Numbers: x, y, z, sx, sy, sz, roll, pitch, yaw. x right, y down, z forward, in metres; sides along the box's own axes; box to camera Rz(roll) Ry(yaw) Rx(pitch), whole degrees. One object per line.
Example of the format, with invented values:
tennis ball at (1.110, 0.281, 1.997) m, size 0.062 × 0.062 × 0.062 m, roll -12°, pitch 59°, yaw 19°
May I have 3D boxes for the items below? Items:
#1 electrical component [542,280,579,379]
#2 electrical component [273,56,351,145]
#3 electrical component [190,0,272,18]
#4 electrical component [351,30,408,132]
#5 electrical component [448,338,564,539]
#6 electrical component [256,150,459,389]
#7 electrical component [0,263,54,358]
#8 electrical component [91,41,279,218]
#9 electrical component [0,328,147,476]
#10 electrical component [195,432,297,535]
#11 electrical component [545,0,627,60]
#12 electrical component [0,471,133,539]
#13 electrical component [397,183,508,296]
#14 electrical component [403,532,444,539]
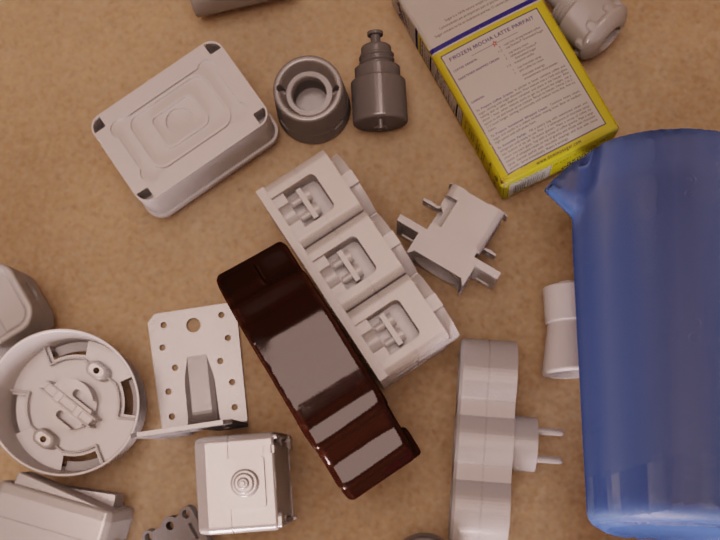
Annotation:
electrical component at (0.147, 0.040, 0.749) m, size 0.044 × 0.044 × 0.065 m, roll -2°, pitch 76°, yaw 3°
electrical component at (-0.036, -0.124, 0.782) m, size 0.055 × 0.047 × 0.055 m, roll 0°, pitch 80°, yaw 3°
electrical component at (-0.094, -0.236, 0.806) m, size 0.077 × 0.043 × 0.079 m, roll -13°, pitch 80°, yaw 1°
electrical component at (0.013, -0.137, 0.785) m, size 0.040 × 0.040 × 0.078 m, roll -4°, pitch 80°, yaw 2°
electrical component at (0.101, 0.117, 0.731) m, size 0.074 × 0.052 × 0.138 m, roll 4°, pitch 81°, yaw 4°
electrical component at (0.000, 0.000, 0.738) m, size 0.062 × 0.089 × 0.150 m, roll -33°, pitch 80°, yaw -3°
electrical component at (-0.270, 0.041, 0.760) m, size 0.095 × 0.059 × 0.053 m, roll -32°, pitch 80°, yaw -3°
electrical component at (-0.124, -0.099, 0.777) m, size 0.113 × 0.057 × 0.078 m, roll -35°, pitch 80°, yaw -3°
electrical component at (-0.199, 0.093, 0.745) m, size 0.099 × 0.064 × 0.099 m, roll 0°, pitch 80°, yaw 3°
electrical component at (-0.080, 0.141, 0.714) m, size 0.061 × 0.096 × 0.061 m, roll -5°, pitch 80°, yaw 3°
electrical component at (0.160, -0.188, 0.785) m, size 0.048 × 0.048 × 0.062 m, roll -44°, pitch 75°, yaw -5°
electrical component at (-0.211, 0.173, 0.733) m, size 0.096 × 0.061 × 0.061 m, roll 15°, pitch 81°, yaw 5°
electrical component at (0.068, -0.023, 0.762) m, size 0.081 × 0.042 × 0.063 m, roll 31°, pitch 82°, yaw 7°
electrical component at (0.043, 0.200, 0.719) m, size 0.045 × 0.055 × 0.045 m, roll -1°, pitch 80°, yaw 3°
